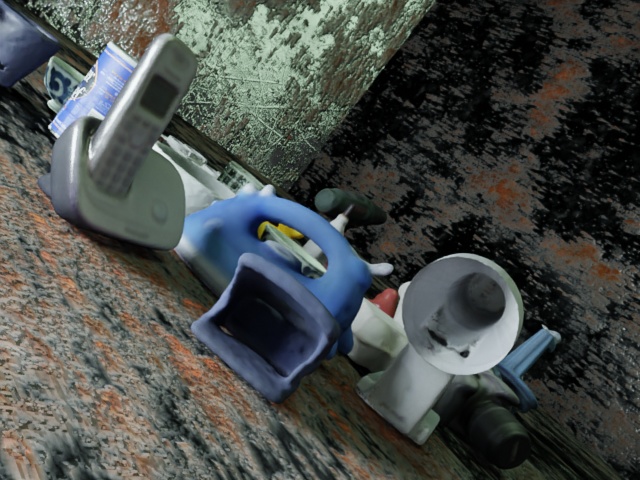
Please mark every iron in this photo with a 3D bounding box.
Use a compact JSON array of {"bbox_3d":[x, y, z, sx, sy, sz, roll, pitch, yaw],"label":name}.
[{"bbox_3d":[-0.049,0.015,0.643,0.258,0.141,0.119,39,4,16],"label":"iron"}]

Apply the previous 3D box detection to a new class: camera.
[{"bbox_3d":[0.233,0.247,0.818,0.144,0.101,0.136,36,5,-24],"label":"camera"}]

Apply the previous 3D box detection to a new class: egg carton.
[{"bbox_3d":[0.078,0.142,0.840,0.107,0.069,0.150,37,4,-16],"label":"egg carton"}]

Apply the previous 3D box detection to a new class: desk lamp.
[{"bbox_3d":[0.140,0.116,0.653,0.117,0.213,0.204,39,4,19],"label":"desk lamp"}]

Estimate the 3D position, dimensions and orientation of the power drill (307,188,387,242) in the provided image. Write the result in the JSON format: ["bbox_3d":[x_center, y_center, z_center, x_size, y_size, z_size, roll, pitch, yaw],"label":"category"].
[{"bbox_3d":[0.039,-0.018,1.279,0.075,0.208,0.230,41,5,35],"label":"power drill"}]

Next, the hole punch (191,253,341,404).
[{"bbox_3d":[-0.039,0.068,0.489,0.108,0.091,0.101,39,4,8],"label":"hole punch"}]

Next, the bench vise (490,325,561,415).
[{"bbox_3d":[0.351,0.244,1.026,0.121,0.219,0.208,40,4,25],"label":"bench vise"}]

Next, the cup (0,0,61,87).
[{"bbox_3d":[-0.418,-0.257,0.757,0.091,0.095,0.118,39,4,18],"label":"cup"}]

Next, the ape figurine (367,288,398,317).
[{"bbox_3d":[0.120,0.135,1.119,0.078,0.092,0.076,38,4,-9],"label":"ape figurine"}]

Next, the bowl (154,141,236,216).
[{"bbox_3d":[-0.176,-0.056,0.778,0.167,0.074,0.167,38,4,-3],"label":"bowl"}]

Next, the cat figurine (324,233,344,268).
[{"bbox_3d":[0.025,0.037,1.191,0.128,0.117,0.067,36,5,-27],"label":"cat figurine"}]

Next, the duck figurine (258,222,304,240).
[{"bbox_3d":[-0.078,-0.022,1.170,0.104,0.086,0.078,39,4,13],"label":"duck figurine"}]

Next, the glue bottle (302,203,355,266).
[{"bbox_3d":[0.010,0.004,1.039,0.037,0.173,0.078,40,4,20],"label":"glue bottle"}]

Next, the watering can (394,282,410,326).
[{"bbox_3d":[0.184,0.133,0.985,0.172,0.194,0.101,41,5,35],"label":"watering can"}]

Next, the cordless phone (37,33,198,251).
[{"bbox_3d":[-0.154,-0.087,0.539,0.094,0.185,0.148,40,4,25],"label":"cordless phone"}]
